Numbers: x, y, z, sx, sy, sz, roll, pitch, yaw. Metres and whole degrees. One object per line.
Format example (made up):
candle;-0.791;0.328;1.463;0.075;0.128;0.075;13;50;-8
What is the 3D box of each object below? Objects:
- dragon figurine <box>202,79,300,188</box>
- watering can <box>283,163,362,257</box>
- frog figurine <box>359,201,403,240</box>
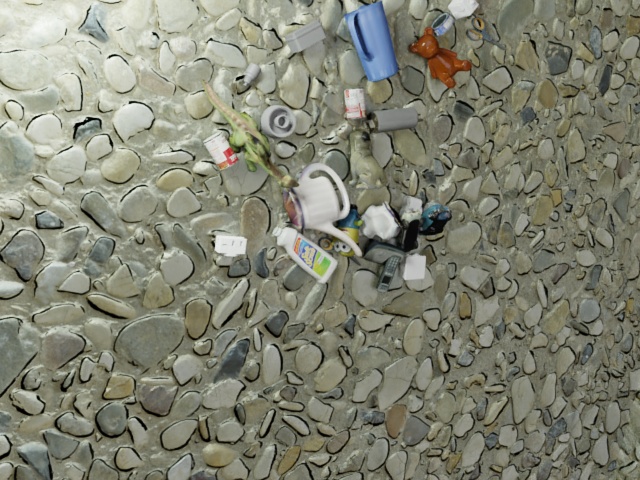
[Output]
dragon figurine;-0.205;-0.305;1.534;0.123;0.245;0.404;-44;116;-6
watering can;0.005;-0.086;1.709;0.225;0.103;0.350;-16;82;-20
frog figurine;0.207;-0.055;1.852;0.158;0.124;0.137;-33;97;20
